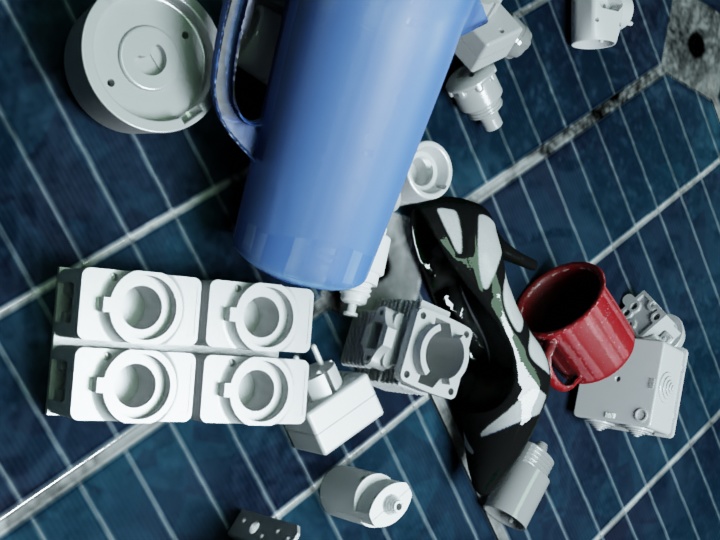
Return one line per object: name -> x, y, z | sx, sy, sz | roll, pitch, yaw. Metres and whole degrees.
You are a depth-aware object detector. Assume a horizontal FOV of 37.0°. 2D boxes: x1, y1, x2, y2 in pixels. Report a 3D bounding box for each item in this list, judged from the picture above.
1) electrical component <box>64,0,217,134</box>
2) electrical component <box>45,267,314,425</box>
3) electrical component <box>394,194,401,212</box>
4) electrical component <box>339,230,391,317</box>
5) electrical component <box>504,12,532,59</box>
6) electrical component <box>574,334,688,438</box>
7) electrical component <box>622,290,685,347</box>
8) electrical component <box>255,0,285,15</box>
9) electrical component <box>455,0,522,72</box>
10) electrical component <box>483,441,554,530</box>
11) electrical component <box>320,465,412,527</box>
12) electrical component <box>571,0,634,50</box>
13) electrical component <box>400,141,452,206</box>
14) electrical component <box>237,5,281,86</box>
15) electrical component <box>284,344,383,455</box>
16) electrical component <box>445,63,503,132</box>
electrical component -> -0.160, -0.149, 0.776 | 0.108, 0.060, 0.108 | 1, 89, -35
electrical component -> -0.127, 0.058, 0.795 | 0.186, 0.060, 0.105 | 6, 85, -35
electrical component -> -0.004, -0.059, 0.895 | 0.065, 0.044, 0.044 | -23, 102, -28
electrical component -> 0.000, 0.000, 0.897 | 0.040, 0.040, 0.078 | 18, 79, -33
electrical component -> 0.130, -0.226, 0.995 | 0.061, 0.035, 0.035 | 40, 68, -25
electrical component -> 0.261, 0.110, 1.042 | 0.048, 0.100, 0.099 | 23, 76, -45
electrical component -> 0.300, 0.058, 1.097 | 0.048, 0.066, 0.055 | -43, 127, 11
electrical component -> -0.037, -0.225, 0.861 | 0.096, 0.061, 0.061 | 27, 65, -36
electrical component -> 0.101, -0.231, 0.931 | 0.047, 0.075, 0.083 | -30, 74, -31
electrical component -> 0.152, 0.195, 0.997 | 0.043, 0.043, 0.081 | 44, 66, -26
electrical component -> 0.007, 0.186, 0.874 | 0.043, 0.081, 0.043 | 1, 89, -35
electrical component -> 0.245, -0.260, 1.070 | 0.079, 0.043, 0.077 | 1, 89, -36
electrical component -> 0.046, -0.084, 0.926 | 0.055, 0.047, 0.055 | 1, 89, -35
electrical component -> -0.071, -0.174, 0.843 | 0.047, 0.055, 0.055 | 27, 74, -28
electrical component -> -0.031, 0.098, 0.869 | 0.066, 0.047, 0.076 | -32, 107, -31
electrical component -> 0.109, -0.155, 0.975 | 0.048, 0.048, 0.062 | -47, 123, -26
